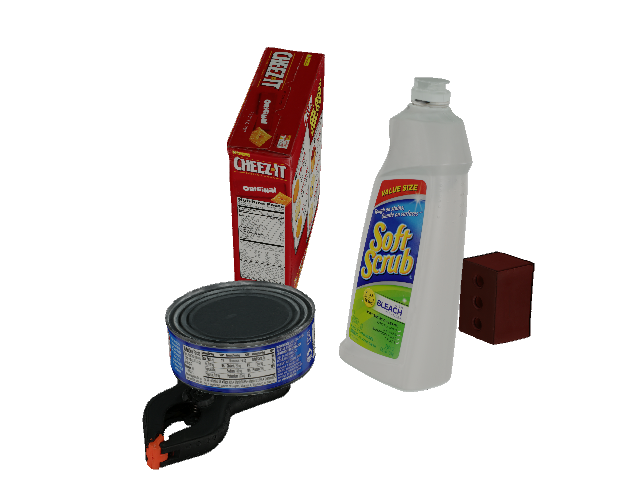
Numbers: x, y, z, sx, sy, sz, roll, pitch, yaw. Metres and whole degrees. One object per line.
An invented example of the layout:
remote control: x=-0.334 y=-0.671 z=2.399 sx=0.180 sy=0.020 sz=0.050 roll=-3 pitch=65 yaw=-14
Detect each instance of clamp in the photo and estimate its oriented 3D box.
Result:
clamp: x=-0.121 y=0.150 z=1.011 sx=0.120 sy=0.039 sz=0.171 roll=19 pitch=31 yaw=28

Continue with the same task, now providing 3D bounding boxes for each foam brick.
foam brick: x=0.172 y=0.056 z=1.046 sx=0.051 sy=0.078 sz=0.053 roll=-11 pitch=19 yaw=-34

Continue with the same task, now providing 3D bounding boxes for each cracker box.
cracker box: x=-0.045 y=-0.066 z=1.110 sx=0.072 sy=0.164 sz=0.214 roll=9 pitch=-43 yaw=7

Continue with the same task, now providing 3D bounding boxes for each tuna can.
tuna can: x=-0.045 y=0.055 z=0.614 sx=0.086 sy=0.034 sz=0.086 roll=-2 pitch=21 yaw=1

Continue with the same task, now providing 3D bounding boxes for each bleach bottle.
bleach bottle: x=0.073 y=-0.009 z=0.879 sx=0.067 sy=0.251 sz=0.103 roll=-9 pitch=21 yaw=-37
